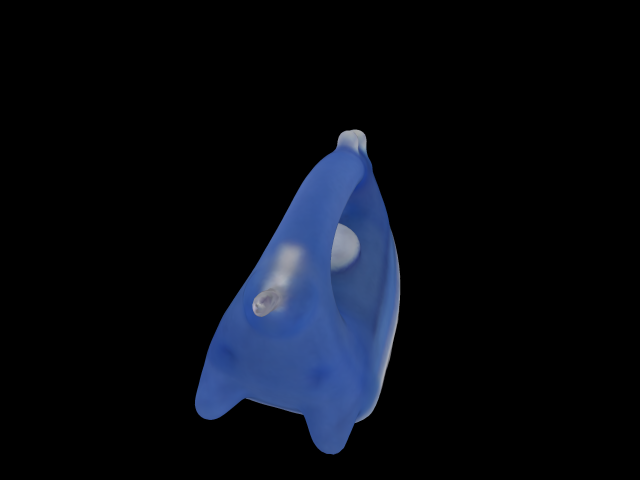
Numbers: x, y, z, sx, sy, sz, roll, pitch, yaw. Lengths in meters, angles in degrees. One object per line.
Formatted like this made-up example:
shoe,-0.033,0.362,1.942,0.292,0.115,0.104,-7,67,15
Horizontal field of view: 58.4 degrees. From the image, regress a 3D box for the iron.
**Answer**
iron,0.004,0.001,0.400,0.118,0.141,0.258,11,47,11
